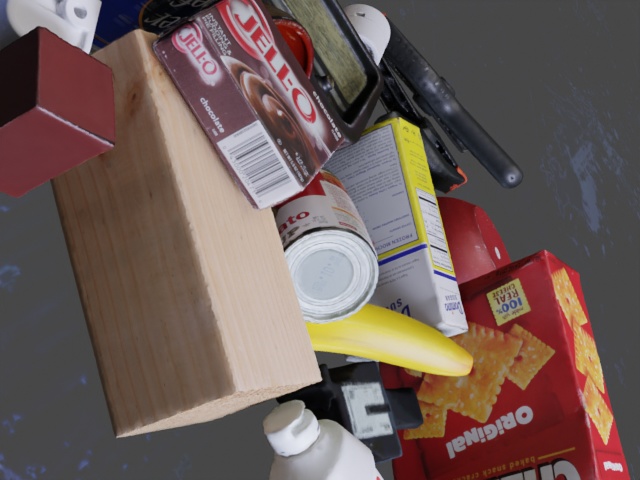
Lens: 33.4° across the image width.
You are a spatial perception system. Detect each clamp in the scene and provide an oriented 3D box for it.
[{"bbox_3d":[0.090,-0.111,1.046,0.171,0.039,0.120,43,30,-48],"label":"clamp"},{"bbox_3d":[0.118,-0.145,1.092,0.210,0.036,0.164,47,4,-13],"label":"clamp"}]

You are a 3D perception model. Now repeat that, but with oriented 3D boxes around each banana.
[{"bbox_3d":[0.023,0.067,0.725,0.197,0.037,0.070,10,28,-45],"label":"banana"}]

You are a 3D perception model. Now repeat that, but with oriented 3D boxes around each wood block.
[{"bbox_3d":[-0.084,-0.002,0.614,0.090,0.090,0.206,3,66,-59],"label":"wood block"}]

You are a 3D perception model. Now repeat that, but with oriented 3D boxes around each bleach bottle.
[{"bbox_3d":[0.032,0.210,0.659,0.251,0.068,0.102,62,26,-20],"label":"bleach bottle"}]

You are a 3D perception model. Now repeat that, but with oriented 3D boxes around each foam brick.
[{"bbox_3d":[-0.152,-0.065,0.556,0.052,0.078,0.051,30,47,-48],"label":"foam brick"}]

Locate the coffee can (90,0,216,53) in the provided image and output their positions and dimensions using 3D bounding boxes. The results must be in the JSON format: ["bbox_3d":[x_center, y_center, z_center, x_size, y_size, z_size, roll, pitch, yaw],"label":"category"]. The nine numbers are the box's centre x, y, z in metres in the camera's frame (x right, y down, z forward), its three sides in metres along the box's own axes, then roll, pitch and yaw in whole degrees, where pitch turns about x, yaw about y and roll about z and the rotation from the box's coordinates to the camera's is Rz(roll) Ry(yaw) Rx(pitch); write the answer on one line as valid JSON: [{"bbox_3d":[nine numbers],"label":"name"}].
[{"bbox_3d":[-0.099,-0.191,0.672,0.102,0.141,0.103,39,39,-41],"label":"coffee can"}]

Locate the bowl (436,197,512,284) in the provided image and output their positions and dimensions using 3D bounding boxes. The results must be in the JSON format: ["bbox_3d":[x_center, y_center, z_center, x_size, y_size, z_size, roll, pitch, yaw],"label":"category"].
[{"bbox_3d":[0.140,0.020,0.990,0.162,0.055,0.162,53,22,-33],"label":"bowl"}]

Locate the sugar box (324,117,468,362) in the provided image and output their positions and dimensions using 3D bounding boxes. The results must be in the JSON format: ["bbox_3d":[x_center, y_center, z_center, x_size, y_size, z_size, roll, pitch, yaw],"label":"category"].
[{"bbox_3d":[0.050,0.001,0.838,0.048,0.093,0.176,15,58,-54],"label":"sugar box"}]

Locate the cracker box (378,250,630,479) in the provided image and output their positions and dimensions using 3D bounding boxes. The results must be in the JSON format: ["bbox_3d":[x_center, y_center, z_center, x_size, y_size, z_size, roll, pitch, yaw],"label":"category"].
[{"bbox_3d":[0.133,0.136,0.806,0.072,0.164,0.213,29,46,-46],"label":"cracker box"}]

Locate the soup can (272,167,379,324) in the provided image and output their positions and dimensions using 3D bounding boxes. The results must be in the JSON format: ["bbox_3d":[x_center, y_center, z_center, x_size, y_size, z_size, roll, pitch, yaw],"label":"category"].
[{"bbox_3d":[-0.005,0.001,0.687,0.068,0.068,0.102,51,8,-27],"label":"soup can"}]

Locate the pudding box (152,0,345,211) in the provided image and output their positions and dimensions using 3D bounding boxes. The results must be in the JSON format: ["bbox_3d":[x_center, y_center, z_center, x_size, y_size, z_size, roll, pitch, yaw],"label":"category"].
[{"bbox_3d":[-0.038,-0.084,0.616,0.113,0.039,0.090,60,27,-13],"label":"pudding box"}]
